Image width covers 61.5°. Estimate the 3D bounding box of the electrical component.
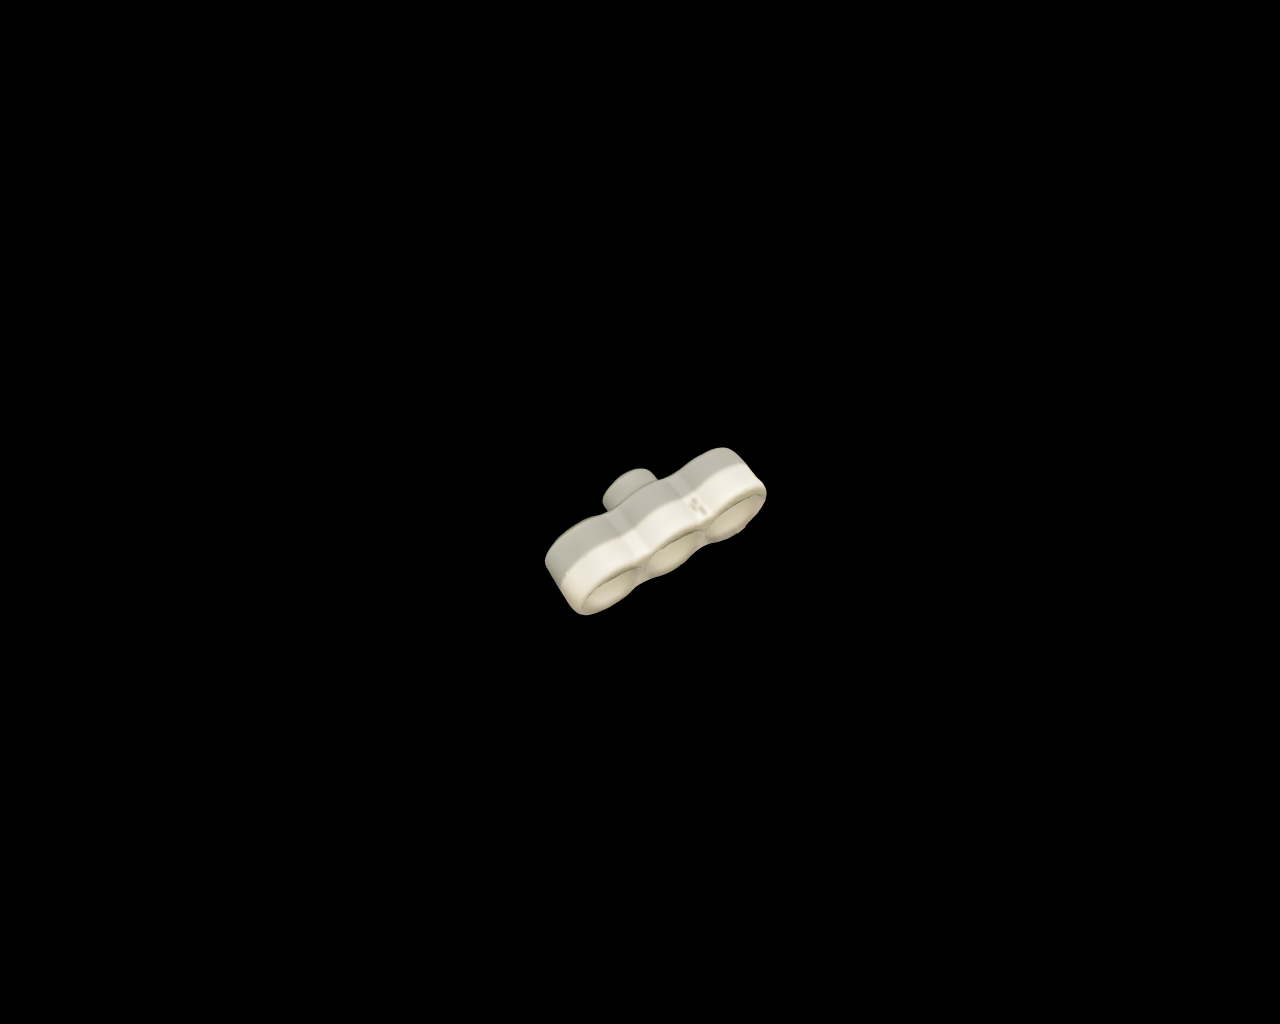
[{"bbox_3d":[0.001,-0.003,0.650,0.138,0.074,0.052,-30,-23,-14],"label":"electrical component"}]
